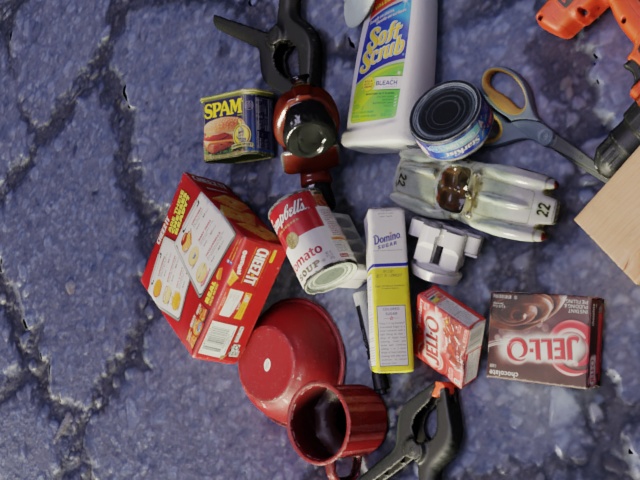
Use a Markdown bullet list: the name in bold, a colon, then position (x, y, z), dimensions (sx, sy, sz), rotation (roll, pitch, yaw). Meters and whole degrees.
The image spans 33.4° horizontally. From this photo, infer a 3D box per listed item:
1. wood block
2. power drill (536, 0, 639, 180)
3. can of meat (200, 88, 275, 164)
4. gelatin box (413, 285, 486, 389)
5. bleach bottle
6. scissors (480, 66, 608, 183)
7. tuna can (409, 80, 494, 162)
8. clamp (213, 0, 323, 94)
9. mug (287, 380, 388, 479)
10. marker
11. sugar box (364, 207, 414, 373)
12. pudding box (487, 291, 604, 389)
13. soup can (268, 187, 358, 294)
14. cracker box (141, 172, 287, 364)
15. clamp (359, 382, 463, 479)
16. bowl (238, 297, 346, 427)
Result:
- **wood block**: position (0.342, -0.061, 0.955), dimensions (0.206, 0.090, 0.091), rotation (-53, 56, 24)
- **power drill**: position (0.294, -0.176, 1.029), dimensions (0.185, 0.057, 0.188), rotation (-47, 61, 23)
- **can of meat**: position (-0.105, -0.144, 1.366), dimensions (0.102, 0.057, 0.084), rotation (-4, 86, 41)
- **gelatin box**: position (0.135, 0.103, 1.130), dimensions (0.073, 0.030, 0.089), rotation (35, 139, 35)
- **bleach bottle**: position (0.084, -0.227, 1.209), dimensions (0.103, 0.067, 0.251), rotation (0, 84, 41)
- **scissors**: position (0.219, -0.098, 1.111), dimensions (0.096, 0.016, 0.202), rotation (-48, 57, 28)
- **tuna can**: position (0.138, -0.127, 1.127), dimensions (0.086, 0.033, 0.086), rotation (-18, 51, 23)
- **clamp**: position (-0.056, -0.252, 1.346), dimensions (0.165, 0.036, 0.210), rotation (-32, 67, 35)
- **mug**: position (0.024, 0.216, 1.204), dimensions (0.093, 0.081, 0.117), rotation (-17, 75, 38)
- **marker**: position (0.059, 0.118, 1.224), dimensions (0.020, 0.020, 0.121), rotation (-23, 71, 37)
- **sugar box**: position (0.075, 0.057, 1.170), dimensions (0.048, 0.093, 0.176), rotation (0, 83, -1)
- **pudding box**: position (0.226, 0.099, 1.071), dimensions (0.114, 0.039, 0.090), rotation (2, 87, 40)
- **soup can**: position (-0.008, 0.001, 1.197), dimensions (0.069, 0.068, 0.102), rotation (-41, 62, 30)
- **cracker box**: position (-0.136, 0.032, 1.332), dimensions (0.214, 0.072, 0.164), rotation (43, 113, 54)
- **clamp**: position (0.102, 0.231, 1.166), dimensions (0.120, 0.039, 0.171), rotation (15, 92, 35)
- **bowl**: position (-0.047, 0.149, 1.290), dimensions (0.162, 0.055, 0.162), rotation (-4, 84, 40)
